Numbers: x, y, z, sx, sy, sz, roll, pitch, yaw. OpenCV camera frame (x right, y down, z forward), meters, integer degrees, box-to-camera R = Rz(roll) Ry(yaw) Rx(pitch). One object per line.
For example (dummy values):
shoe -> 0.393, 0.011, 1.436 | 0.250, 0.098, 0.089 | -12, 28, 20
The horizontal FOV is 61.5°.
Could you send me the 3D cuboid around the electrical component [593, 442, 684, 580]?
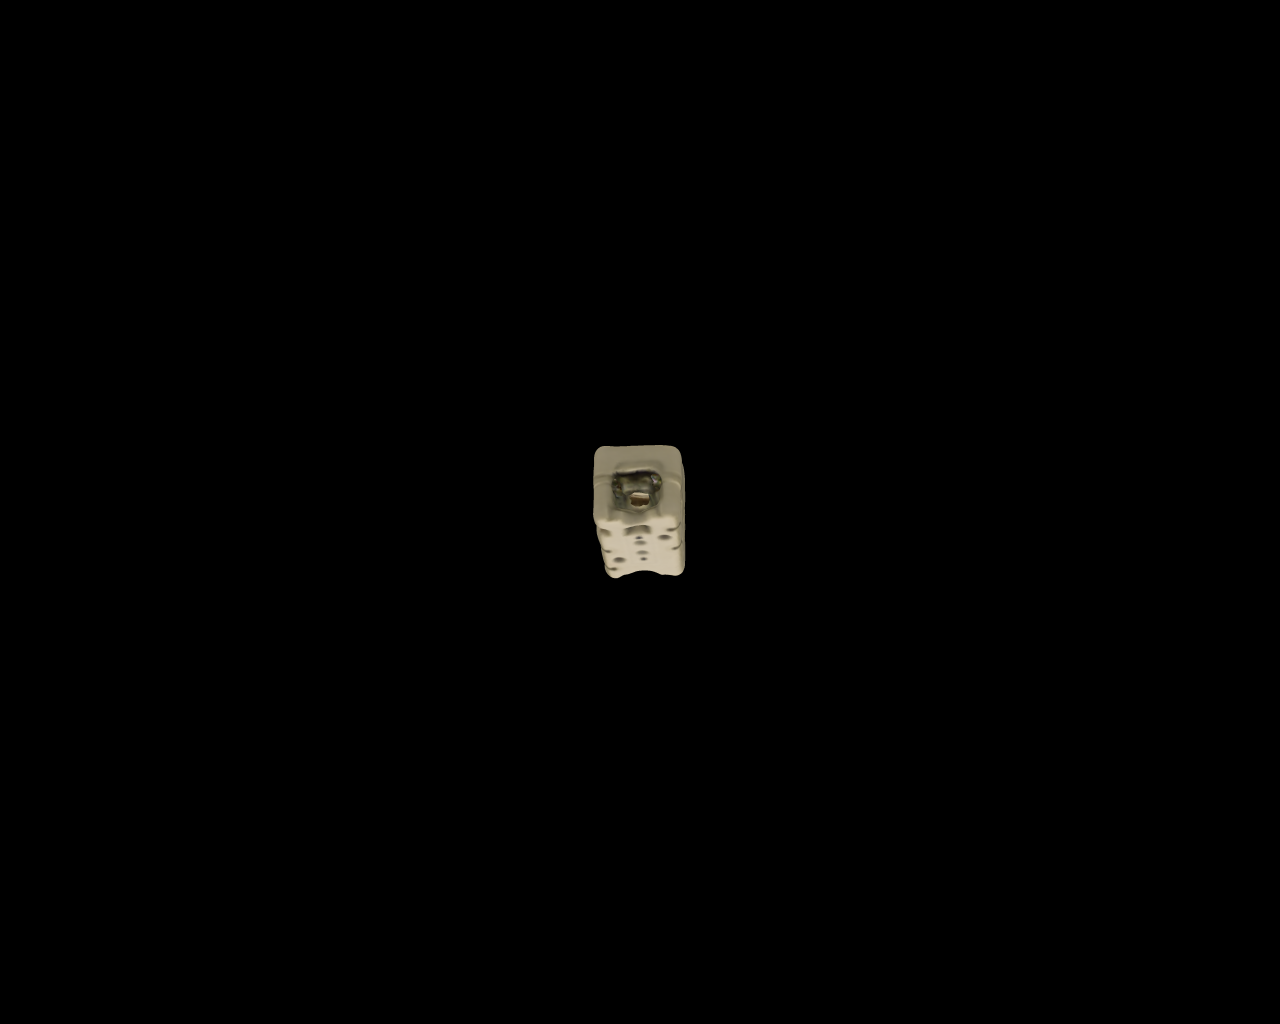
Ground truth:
electrical component -> 0.001, -0.003, 0.650 | 0.050, 0.056, 0.089 | -2, -27, 3
